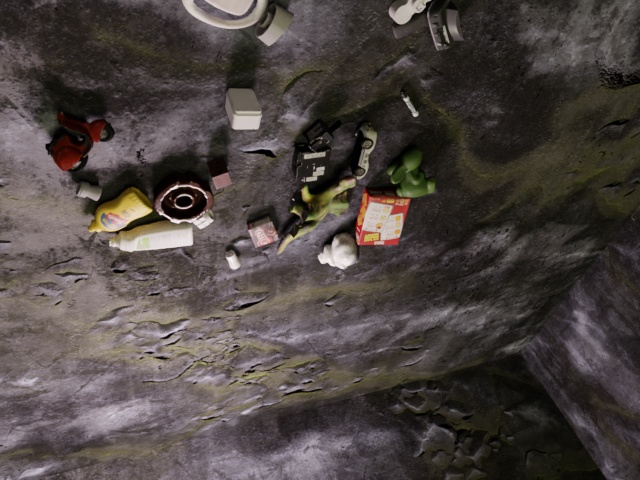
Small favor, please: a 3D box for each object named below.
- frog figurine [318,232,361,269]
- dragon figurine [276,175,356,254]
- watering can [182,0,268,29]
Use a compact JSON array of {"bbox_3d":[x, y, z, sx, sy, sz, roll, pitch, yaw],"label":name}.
[{"bbox_3d":[0.072,0.043,1.988,0.159,0.124,0.136,-8,105,-7],"label":"frog figurine"},{"bbox_3d":[0.006,-0.092,1.821,0.244,0.124,0.401,-6,147,-34],"label":"dragon figurine"},{"bbox_3d":[-0.233,-0.583,1.113,0.347,0.106,0.221,5,133,-50],"label":"watering can"}]
